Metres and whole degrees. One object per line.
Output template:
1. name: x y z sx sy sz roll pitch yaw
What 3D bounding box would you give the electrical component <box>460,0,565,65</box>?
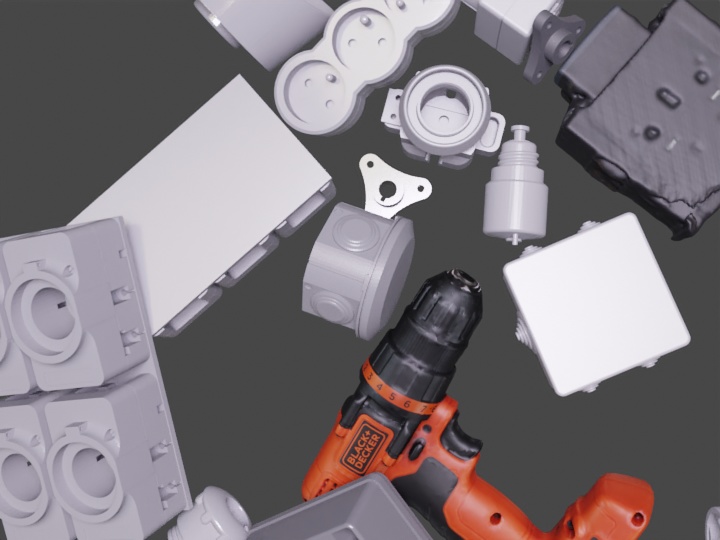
1. electrical component: 0.088 -0.179 0.690 0.077 0.065 0.047 37 88 6

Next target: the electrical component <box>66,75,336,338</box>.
1. electrical component: -0.100 -0.037 0.692 0.150 0.061 0.089 -41 84 0

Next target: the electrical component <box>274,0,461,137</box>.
1. electrical component: 0.008 -0.142 0.687 0.052 0.074 0.138 45 100 3

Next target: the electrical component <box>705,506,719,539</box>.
1. electrical component: 0.244 0.170 0.658 0.047 0.055 0.055 -6 85 -1

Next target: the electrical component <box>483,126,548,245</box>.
1. electrical component: 0.101 -0.053 0.692 0.040 0.040 0.078 4 85 4

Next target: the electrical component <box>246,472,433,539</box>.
1. electrical component: -0.006 0.190 0.638 0.109 0.056 0.108 -30 101 31

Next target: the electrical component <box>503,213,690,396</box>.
1. electrical component: 0.145 0.023 0.678 0.100 0.048 0.099 -23 84 1

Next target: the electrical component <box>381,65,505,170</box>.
1. electrical component: 0.054 -0.098 0.690 0.078 0.057 0.058 15 86 5

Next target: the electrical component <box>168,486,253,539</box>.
1. electrical component: -0.102 0.172 0.684 0.062 0.048 0.048 -38 84 7

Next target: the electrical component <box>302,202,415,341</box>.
1. electrical component: 0.000 0.000 0.675 0.051 0.080 0.080 20 87 10

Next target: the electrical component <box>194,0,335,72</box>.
1. electrical component: -0.069 -0.176 0.686 0.064 0.099 0.099 -43 84 6

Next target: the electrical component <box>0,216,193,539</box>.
1. electrical component: -0.182 0.071 0.650 0.105 0.060 0.186 -8 99 25
